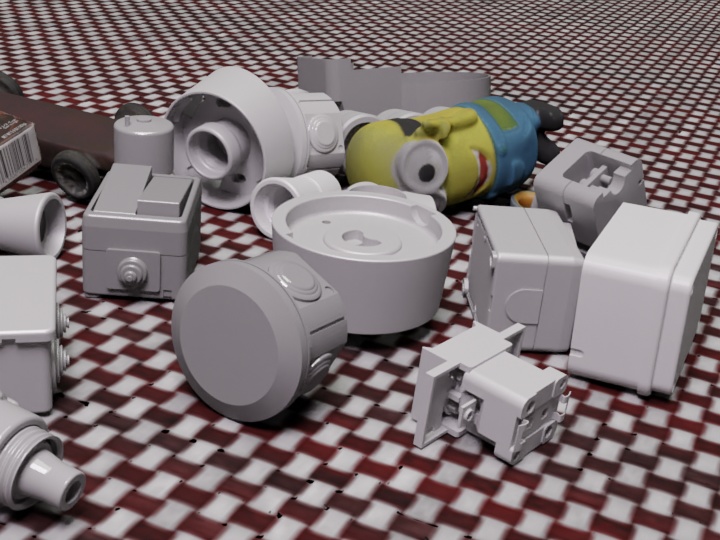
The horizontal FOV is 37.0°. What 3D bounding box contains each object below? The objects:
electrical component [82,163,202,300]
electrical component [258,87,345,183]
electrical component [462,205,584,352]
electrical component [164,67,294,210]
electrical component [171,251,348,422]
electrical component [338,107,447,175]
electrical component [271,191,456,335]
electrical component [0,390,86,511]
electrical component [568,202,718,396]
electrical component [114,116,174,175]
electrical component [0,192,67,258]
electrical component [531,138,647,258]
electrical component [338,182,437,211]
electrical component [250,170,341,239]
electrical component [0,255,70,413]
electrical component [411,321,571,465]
[{"bbox_3d":[-0.133,-0.023,0.660,0.062,0.061,0.096,4,24,-3],"label":"electrical component"},{"bbox_3d":[-0.053,-0.100,0.827,0.051,0.080,0.080,-9,28,-40],"label":"electrical component"},{"bbox_3d":[0.100,0.001,0.655,0.061,0.061,0.096,3,24,-5],"label":"electrical component"},{"bbox_3d":[-0.094,-0.095,0.787,0.099,0.099,0.064,16,33,23],"label":"electrical component"},{"bbox_3d":[-0.050,0.031,0.538,0.080,0.080,0.051,19,22,28],"label":"electrical component"},{"bbox_3d":[0.029,-0.108,0.893,0.138,0.052,0.074,-6,15,-24],"label":"electrical component"},{"bbox_3d":[0.000,0.000,0.638,0.108,0.060,0.108,4,24,-2],"label":"electrical component"},{"bbox_3d":[-0.145,0.080,0.451,0.062,0.048,0.048,22,28,17],"label":"electrical component"},{"bbox_3d":[0.165,0.014,0.621,0.057,0.078,0.113,13,25,21],"label":"electrical component"},{"bbox_3d":[-0.149,-0.070,0.740,0.040,0.078,0.040,4,25,-2],"label":"electrical component"},{"bbox_3d":[-0.225,-0.029,0.679,0.065,0.044,0.044,4,24,8],"label":"electrical component"},{"bbox_3d":[0.149,-0.034,0.699,0.050,0.089,0.056,-42,45,-22],"label":"electrical component"},{"bbox_3d":[0.006,-0.037,0.741,0.077,0.044,0.079,0,25,-12],"label":"electrical component"},{"bbox_3d":[-0.042,-0.049,0.763,0.044,0.044,0.065,18,22,25],"label":"electrical component"},{"bbox_3d":[-0.197,0.033,0.537,0.100,0.048,0.099,-1,25,-15],"label":"electrical component"},{"bbox_3d":[0.066,0.062,0.539,0.064,0.042,0.081,26,32,34],"label":"electrical component"}]
